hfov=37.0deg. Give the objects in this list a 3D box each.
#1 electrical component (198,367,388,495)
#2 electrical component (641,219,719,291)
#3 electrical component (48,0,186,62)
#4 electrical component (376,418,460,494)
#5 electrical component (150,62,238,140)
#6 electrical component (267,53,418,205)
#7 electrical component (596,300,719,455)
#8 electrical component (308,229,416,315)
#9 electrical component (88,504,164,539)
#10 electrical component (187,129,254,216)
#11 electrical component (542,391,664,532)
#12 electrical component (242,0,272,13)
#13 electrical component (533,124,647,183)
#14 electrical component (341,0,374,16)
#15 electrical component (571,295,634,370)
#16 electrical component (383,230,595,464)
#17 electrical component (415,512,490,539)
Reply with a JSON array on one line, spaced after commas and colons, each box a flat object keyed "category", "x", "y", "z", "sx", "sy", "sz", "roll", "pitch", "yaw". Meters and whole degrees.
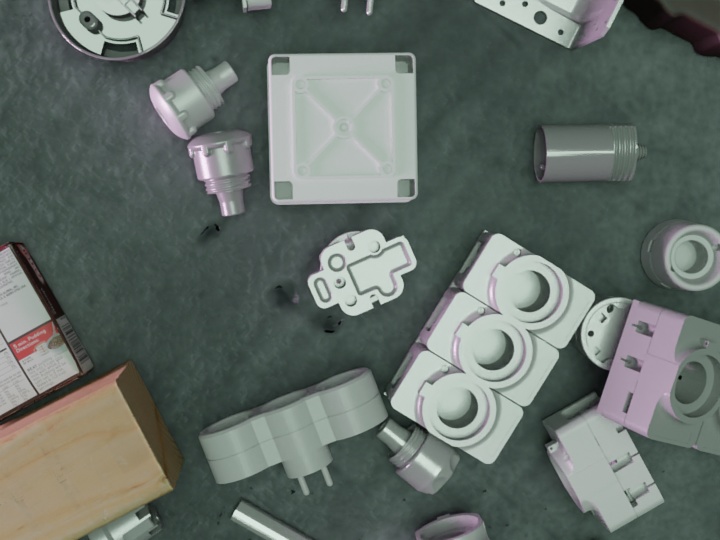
[{"category": "electrical component", "x": -0.044, "y": 0.132, "z": 0.808, "sx": 0.138, "sy": 0.052, "sz": 0.073, "roll": -21, "pitch": 95, "yaw": -2}, {"category": "electrical component", "x": 0.249, "y": -0.011, "z": 0.821, "sx": 0.055, "sy": 0.047, "sz": 0.055, "roll": 0, "pitch": 94, "yaw": -4}, {"category": "electrical component", "x": -0.172, "y": -0.197, "z": 0.772, "sx": 0.099, "sy": 0.064, "sz": 0.099, "roll": 0, "pitch": 94, "yaw": -4}, {"category": "electrical component", "x": 0.041, "y": 0.138, "z": 0.819, "sx": 0.062, "sy": 0.043, "sz": 0.043, "roll": 39, "pitch": 90, "yaw": -4}, {"category": "electrical component", "x": -0.120, "y": -0.129, "z": 0.791, "sx": 0.062, "sy": 0.048, "sz": 0.048, "roll": -36, "pitch": 95, "yaw": -8}, {"category": "electrical component", "x": -0.013, "y": -0.103, "z": 0.793, "sx": 0.109, "sy": 0.056, "sz": 0.108, "roll": -1, "pitch": 94, "yaw": -4}, {"category": "electrical component", "x": 0.261, "y": 0.087, "z": 0.792, "sx": 0.150, "sy": 0.062, "sz": 0.089, "roll": 16, "pitch": 93, "yaw": -30}, {"category": "electrical component", "x": 0.000, "y": 0.000, "z": 0.800, "sx": 0.078, "sy": 0.057, "sz": 0.058, "roll": -24, "pitch": 95, "yaw": -2}, {"category": "electrical component", "x": -0.177, "y": 0.193, "z": 0.810, "sx": 0.046, "sy": 0.040, "sz": 0.040, "roll": -33, "pitch": 95, "yaw": -7}, {"category": "electrical component", "x": -0.099, "y": -0.071, "z": 0.796, "sx": 0.048, "sy": 0.048, "sz": 0.062, "roll": -10, "pitch": 101, "yaw": -3}, {"category": "electrical component", "x": 0.182, "y": 0.148, "z": 0.825, "sx": 0.056, "sy": 0.050, "sz": 0.089, "roll": -29, "pitch": 95, "yaw": -2}, {"category": "electrical component", "x": -0.097, "y": -0.227, "z": 0.779, "sx": 0.057, "sy": 0.058, "sz": 0.078, "roll": -7, "pitch": 95, "yaw": -6}, {"category": "electrical component", "x": 0.176, "y": -0.089, "z": 0.813, "sx": 0.081, "sy": 0.043, "sz": 0.043, "roll": -2, "pitch": 94, "yaw": -4}, {"category": "electrical component", "x": 0.001, "y": -0.224, "z": 0.788, "sx": 0.138, "sy": 0.052, "sz": 0.073, "roll": 6, "pitch": 93, "yaw": -3}, {"category": "electrical component", "x": 0.190, "y": 0.046, "z": 0.821, "sx": 0.055, "sy": 0.047, "sz": 0.055, "roll": 0, "pitch": 94, "yaw": -4}, {"category": "electrical component", "x": 0.096, "y": 0.057, "z": 0.808, "sx": 0.089, "sy": 0.062, "sz": 0.150, "roll": 32, "pitch": 91, "yaw": -5}, {"category": "electrical component", "x": 0.074, "y": 0.218, "z": 0.803, "sx": 0.050, "sy": 0.089, "sz": 0.055, "roll": -17, "pitch": 95, "yaw": -3}]
